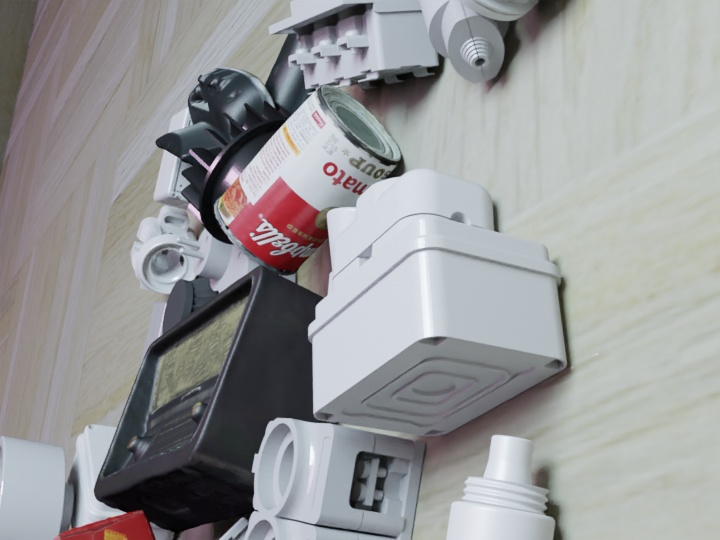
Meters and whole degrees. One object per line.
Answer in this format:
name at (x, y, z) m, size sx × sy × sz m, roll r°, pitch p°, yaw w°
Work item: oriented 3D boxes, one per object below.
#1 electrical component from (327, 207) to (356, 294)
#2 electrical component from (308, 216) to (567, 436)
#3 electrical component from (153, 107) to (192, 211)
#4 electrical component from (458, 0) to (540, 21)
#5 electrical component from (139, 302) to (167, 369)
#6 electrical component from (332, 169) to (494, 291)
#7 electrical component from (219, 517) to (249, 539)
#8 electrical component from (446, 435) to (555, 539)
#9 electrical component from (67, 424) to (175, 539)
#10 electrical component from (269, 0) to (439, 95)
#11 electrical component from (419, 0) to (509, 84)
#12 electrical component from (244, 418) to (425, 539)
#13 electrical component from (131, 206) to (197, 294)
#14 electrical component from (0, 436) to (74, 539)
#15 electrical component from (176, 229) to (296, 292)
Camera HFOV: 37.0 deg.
electrical component at (0.000, 0.000, 0.624) m, size 0.044 × 0.044 × 0.065 m, roll -13°, pitch 70°, yaw 63°
electrical component at (0.032, 0.029, 0.494) m, size 0.113 × 0.078 × 0.057 m, roll -41°, pitch 44°, yaw 51°
electrical component at (-0.138, -0.099, 0.945) m, size 0.061 × 0.062 × 0.096 m, roll -6°, pitch 71°, yaw 64°
electrical component at (0.068, -0.168, 0.530) m, size 0.051 × 0.080 × 0.080 m, roll -38°, pitch 43°, yaw 45°
electrical component at (-0.162, 0.072, 0.916) m, size 0.076 × 0.047 × 0.083 m, roll -4°, pitch 73°, yaw 64°
electrical component at (0.026, -0.009, 0.557) m, size 0.095 × 0.054 × 0.059 m, roll -41°, pitch 41°, yaw 51°
electrical component at (-0.096, 0.209, 0.651) m, size 0.100 × 0.048 × 0.099 m, roll -39°, pitch -8°, yaw -47°
electrical component at (0.059, 0.100, 0.440) m, size 0.043 × 0.043 × 0.062 m, roll -17°, pitch 60°, yaw 62°
electrical component at (-0.195, 0.183, 0.885) m, size 0.057 × 0.078 × 0.113 m, roll -69°, pitch 25°, yaw 19°
electrical component at (0.002, -0.147, 0.672) m, size 0.121 × 0.079 × 0.063 m, roll -172°, pitch 75°, yaw -65°
electrical component at (0.057, -0.135, 0.577) m, size 0.043 × 0.043 × 0.081 m, roll -54°, pitch 32°, yaw 38°
electrical component at (-0.025, 0.157, 0.562) m, size 0.089 × 0.062 × 0.150 m, roll -13°, pitch 64°, yaw 63°
electrical component at (-0.178, -0.012, 0.986) m, size 0.078 × 0.058 × 0.057 m, roll -68°, pitch 23°, yaw 16°
electrical component at (-0.264, 0.190, 0.865) m, size 0.108 × 0.060 × 0.108 m, roll -171°, pitch 90°, yaw -68°
electrical component at (-0.101, -0.010, 0.802) m, size 0.052 × 0.074 × 0.138 m, roll -66°, pitch 26°, yaw 19°
